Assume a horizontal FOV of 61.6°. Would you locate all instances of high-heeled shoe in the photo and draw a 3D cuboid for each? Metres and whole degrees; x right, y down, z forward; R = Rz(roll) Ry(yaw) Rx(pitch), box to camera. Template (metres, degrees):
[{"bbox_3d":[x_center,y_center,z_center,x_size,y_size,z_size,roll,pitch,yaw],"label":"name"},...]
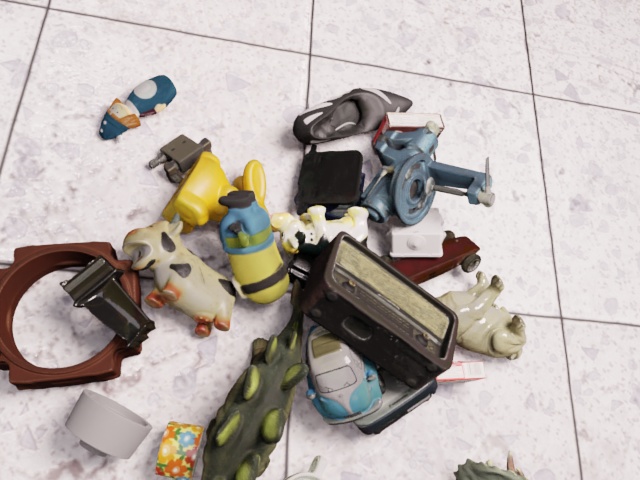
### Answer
[{"bbox_3d":[0.068,-0.226,0.973,0.249,0.145,0.086,-16,108,-6],"label":"high-heeled shoe"}]

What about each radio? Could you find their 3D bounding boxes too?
[{"bbox_3d":[0.087,0.102,0.775,0.229,0.073,0.131,35,35,-6],"label":"radio"}]

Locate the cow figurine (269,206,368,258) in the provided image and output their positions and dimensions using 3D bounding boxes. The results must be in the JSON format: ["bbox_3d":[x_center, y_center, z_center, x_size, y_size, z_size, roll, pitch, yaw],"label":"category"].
[{"bbox_3d":[-0.003,-0.002,0.857,0.167,0.068,0.098,-2,80,-11],"label":"cow figurine"}]

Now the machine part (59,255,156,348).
[{"bbox_3d":[-0.286,0.087,0.742,0.139,0.039,0.084,46,61,8],"label":"machine part"}]

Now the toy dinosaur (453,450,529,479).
[{"bbox_3d":[0.175,0.447,0.762,0.405,0.131,0.192,-20,63,-15],"label":"toy dinosaur"}]

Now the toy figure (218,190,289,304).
[{"bbox_3d":[-0.102,0.015,0.814,0.082,0.089,0.179,-30,121,-41],"label":"toy figure"}]

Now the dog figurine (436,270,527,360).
[{"bbox_3d":[0.231,0.158,0.904,0.191,0.121,0.172,-28,82,-1],"label":"dog figurine"}]

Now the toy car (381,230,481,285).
[{"bbox_3d":[0.189,0.045,0.942,0.202,0.053,0.089,-21,42,-21],"label":"toy car"}]

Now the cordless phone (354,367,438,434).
[{"bbox_3d":[0.081,0.197,0.850,0.146,0.088,0.184,-32,62,-6],"label":"cordless phone"}]

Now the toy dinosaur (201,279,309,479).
[{"bbox_3d":[-0.102,0.258,0.723,0.105,0.198,0.471,20,65,-1],"label":"toy dinosaur"}]

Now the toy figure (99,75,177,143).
[{"bbox_3d":[-0.324,-0.232,0.940,0.154,0.057,0.064,-43,45,-22],"label":"toy figure"}]

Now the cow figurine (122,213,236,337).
[{"bbox_3d":[-0.209,0.047,0.812,0.194,0.085,0.127,40,41,-28],"label":"cow figurine"}]

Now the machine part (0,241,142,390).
[{"bbox_3d":[-0.367,0.107,0.782,0.201,0.087,0.201,-4,69,-14],"label":"machine part"}]

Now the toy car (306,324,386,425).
[{"bbox_3d":[0.026,0.175,0.783,0.109,0.102,0.162,-18,54,7],"label":"toy car"}]

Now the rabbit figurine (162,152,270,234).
[{"bbox_3d":[-0.152,-0.056,0.895,0.173,0.122,0.162,35,56,-13],"label":"rabbit figurine"}]

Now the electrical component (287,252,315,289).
[{"bbox_3d":[0.019,0.042,0.910,0.134,0.058,0.115,25,68,-2],"label":"electrical component"}]

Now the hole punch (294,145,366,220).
[{"bbox_3d":[0.023,-0.093,0.957,0.116,0.092,0.142,3,69,17],"label":"hole punch"}]

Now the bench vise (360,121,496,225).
[{"bbox_3d":[0.186,-0.106,0.893,0.241,0.128,0.223,18,51,40],"label":"bench vise"}]

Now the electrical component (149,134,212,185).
[{"bbox_3d":[-0.234,-0.139,0.932,0.078,0.045,0.102,27,60,30],"label":"electrical component"}]
